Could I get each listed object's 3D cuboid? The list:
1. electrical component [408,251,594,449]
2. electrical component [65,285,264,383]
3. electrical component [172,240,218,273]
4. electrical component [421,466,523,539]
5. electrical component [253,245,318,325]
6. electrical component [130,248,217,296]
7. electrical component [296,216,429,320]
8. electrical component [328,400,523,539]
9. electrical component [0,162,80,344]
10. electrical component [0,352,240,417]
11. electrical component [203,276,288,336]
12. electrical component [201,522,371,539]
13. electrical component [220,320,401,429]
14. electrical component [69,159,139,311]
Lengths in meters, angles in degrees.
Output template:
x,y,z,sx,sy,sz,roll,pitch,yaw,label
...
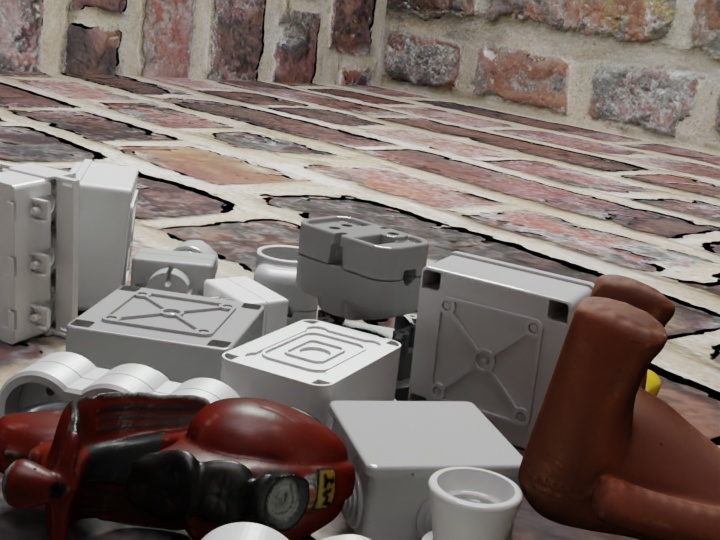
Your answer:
x,y,z,sx,sy,sz,roll,pitch,yaw,label
0.094,0.053,0.718,0.109,0.108,0.056,14,19,28,electrical component
-0.128,0.054,0.718,0.109,0.056,0.108,8,14,6,electrical component
-0.153,-0.001,0.953,0.043,0.043,0.062,8,15,8,electrical component
0.051,0.128,0.511,0.045,0.055,0.045,6,14,-2,electrical component
-0.061,0.014,0.899,0.054,0.059,0.095,6,14,-3,electrical component
-0.155,0.016,0.877,0.066,0.047,0.076,6,14,-3,electrical component
0.000,0.000,0.785,0.095,0.059,0.054,19,20,41,electrical component
0.033,0.110,0.586,0.100,0.048,0.099,2,15,-16,electrical component
-0.248,-0.012,0.792,0.079,0.121,0.063,14,19,26,electrical component
-0.130,0.080,0.625,0.138,0.052,0.073,9,14,11,electrical component
-0.104,0.038,0.813,0.077,0.047,0.066,-5,19,-35,electrical component
-0.005,0.137,0.456,0.138,0.052,0.073,7,14,3,electrical component
-0.031,0.077,0.673,0.078,0.057,0.113,13,16,25,electrical component
-0.220,-0.029,0.902,0.056,0.108,0.108,7,14,-10,electrical component
